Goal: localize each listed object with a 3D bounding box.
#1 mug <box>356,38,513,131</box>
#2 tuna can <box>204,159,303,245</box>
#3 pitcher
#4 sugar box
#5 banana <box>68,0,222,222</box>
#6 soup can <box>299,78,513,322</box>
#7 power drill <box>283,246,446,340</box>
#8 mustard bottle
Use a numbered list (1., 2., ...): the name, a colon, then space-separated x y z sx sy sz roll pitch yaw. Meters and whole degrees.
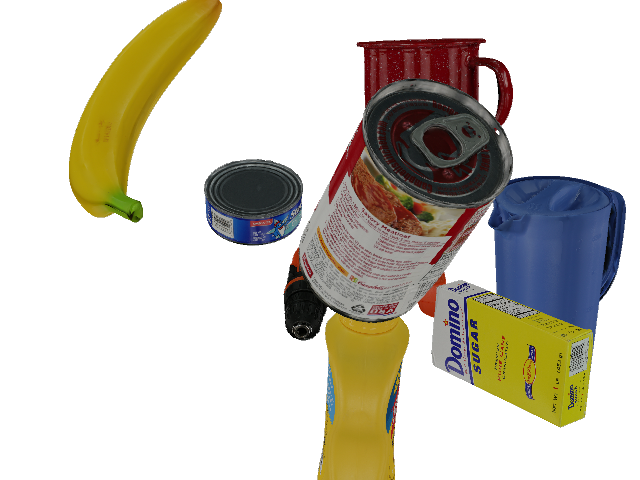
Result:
1. mug: 0.083 -0.103 0.767 0.117 0.081 0.093 6 14 32
2. tuna can: -0.058 -0.034 0.932 0.086 0.034 0.086 1 38 -1
3. pitcher: 0.276 0.051 1.254 0.149 0.243 0.144 4 24 15
4. sugar box: 0.187 0.109 1.070 0.048 0.093 0.177 -13 22 -39
5. banana: -0.112 -0.081 0.659 0.070 0.197 0.037 0 -39 16
6. soup can: 0.035 -0.015 0.487 0.068 0.068 0.102 0 -33 -21
7. power drill: 0.051 0.057 1.241 0.187 0.057 0.184 0 28 3
8. mustard bottle: 0.030 0.106 0.753 0.058 0.192 0.096 5 30 5
